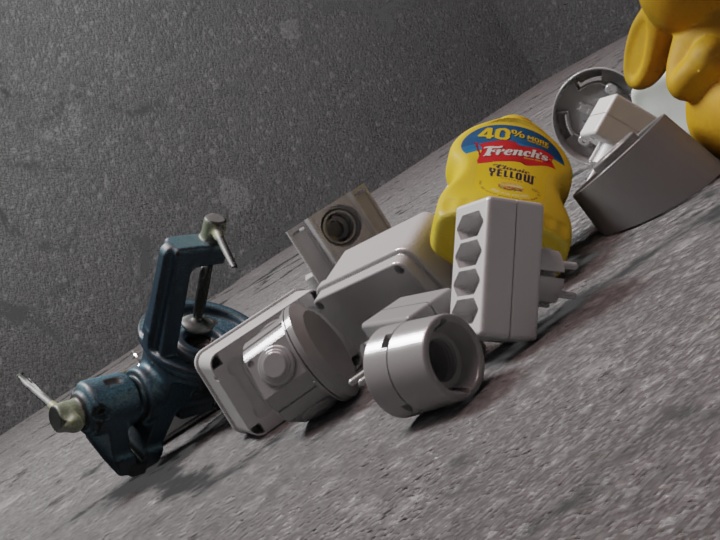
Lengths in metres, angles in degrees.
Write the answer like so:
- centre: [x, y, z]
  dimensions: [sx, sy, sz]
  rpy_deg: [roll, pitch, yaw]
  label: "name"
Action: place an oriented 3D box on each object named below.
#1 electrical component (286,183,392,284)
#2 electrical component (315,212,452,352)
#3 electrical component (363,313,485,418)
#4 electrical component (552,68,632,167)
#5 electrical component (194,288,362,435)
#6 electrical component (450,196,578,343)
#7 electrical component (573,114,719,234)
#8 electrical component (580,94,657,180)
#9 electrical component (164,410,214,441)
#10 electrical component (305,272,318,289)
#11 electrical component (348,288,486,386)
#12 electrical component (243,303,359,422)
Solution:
- centre: [0.000, 0.000, 0.914]
  dimensions: [0.079, 0.121, 0.063]
  rpy_deg: [-33, 3, -14]
  label: "electrical component"
- centre: [0.029, 0.016, 0.818]
  dimensions: [0.113, 0.078, 0.057]
  rpy_deg: [-25, 24, 46]
  label: "electrical component"
- centre: [0.038, 0.054, 0.614]
  dimensions: [0.047, 0.055, 0.055]
  rpy_deg: [-20, 12, 45]
  label: "electrical component"
- centre: [0.248, -0.158, 1.103]
  dimensions: [0.099, 0.099, 0.064]
  rpy_deg: [-29, 1, 26]
  label: "electrical component"
- centre: [-0.067, 0.073, 0.865]
  dimensions: [0.113, 0.078, 0.057]
  rpy_deg: [-34, 9, -20]
  label: "electrical component"
- centre: [0.100, 0.003, 0.660]
  dimensions: [0.076, 0.083, 0.047]
  rpy_deg: [6, -7, -19]
  label: "electrical component"
- centre: [0.210, -0.067, 0.799]
  dimensions: [0.099, 0.064, 0.099]
  rpy_deg: [-43, -2, -2]
  label: "electrical component"
- centre: [0.225, -0.103, 0.936]
  dimensions: [0.076, 0.066, 0.047]
  rpy_deg: [-61, 6, 1]
  label: "electrical component"
- centre: [-0.186, 0.128, 1.091]
  dimensions: [0.096, 0.061, 0.061]
  rpy_deg: [-32, 6, -3]
  label: "electrical component"
- centre: [0.001, 0.004, 1.181]
  dimensions: [0.113, 0.057, 0.078]
  rpy_deg: [-32, 6, 0]
  label: "electrical component"
- centre: [0.026, 0.053, 0.702]
  dimensions: [0.076, 0.047, 0.083]
  rpy_deg: [-34, 6, -20]
  label: "electrical component"
- centre: [-0.042, 0.068, 0.775]
  dimensions: [0.051, 0.080, 0.080]
  rpy_deg: [-36, 5, 13]
  label: "electrical component"
